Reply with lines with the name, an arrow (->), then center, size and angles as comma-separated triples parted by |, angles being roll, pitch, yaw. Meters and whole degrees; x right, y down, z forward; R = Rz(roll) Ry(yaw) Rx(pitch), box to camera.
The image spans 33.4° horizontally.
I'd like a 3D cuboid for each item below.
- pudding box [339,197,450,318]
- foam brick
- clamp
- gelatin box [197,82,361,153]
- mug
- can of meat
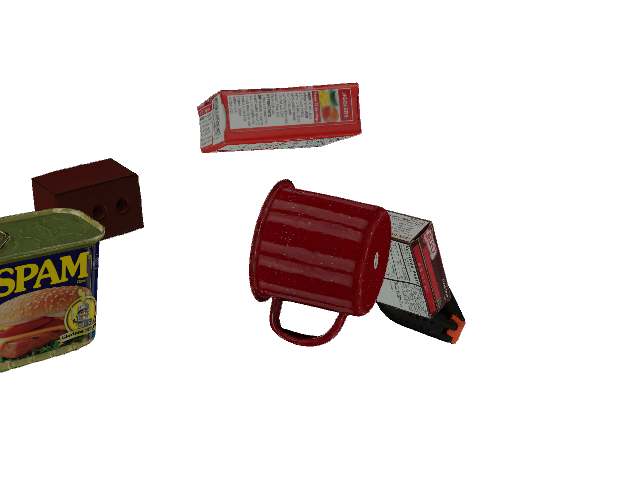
pudding box -> 0.059, 0.015, 0.980 | 0.114, 0.090, 0.039 | 15, 45, 39
foam brick -> -0.200, -0.032, 0.915 | 0.078, 0.053, 0.051 | -19, 32, -31
clamp -> 0.075, 0.047, 1.227 | 0.164, 0.036, 0.210 | -17, 48, -37
gelatin box -> -0.025, -0.066, 0.580 | 0.073, 0.030, 0.089 | -5, 3, -14
mug -> 0.000, 0.020, 0.776 | 0.081, 0.117, 0.093 | 12, -10, 16
can of meat -> -0.195, 0.032, 0.700 | 0.101, 0.084, 0.058 | -14, 30, -41
